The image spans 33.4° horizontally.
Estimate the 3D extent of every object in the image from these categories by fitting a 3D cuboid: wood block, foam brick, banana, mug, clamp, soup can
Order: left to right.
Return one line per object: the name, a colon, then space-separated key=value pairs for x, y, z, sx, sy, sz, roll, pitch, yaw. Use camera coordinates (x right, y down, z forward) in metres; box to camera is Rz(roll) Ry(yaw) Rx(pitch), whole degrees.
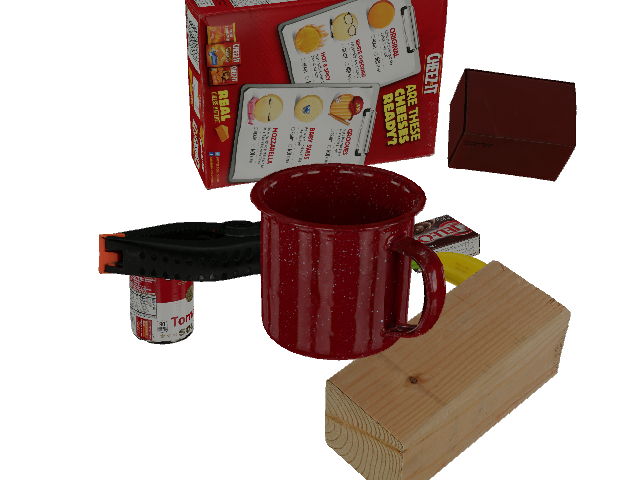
soup can: x=-0.168 y=0.050 z=1.126 sx=0.068 sy=0.102 sz=0.068 roll=2 pitch=24 yaw=-1
clamp: x=-0.049 y=0.008 z=0.760 sx=0.209 sy=0.036 sz=0.165 roll=-4 pitch=13 yaw=-25
mug: x=0.018 y=0.015 z=0.573 sx=0.117 sy=0.081 sz=0.093 roll=20 pitch=30 yaw=35
wood block: x=0.109 y=0.117 z=0.915 sx=0.205 sy=0.090 sz=0.091 roll=-32 pitch=52 yaw=-29
banana: x=0.168 y=0.058 z=1.118 sx=0.069 sy=0.037 sz=0.198 roll=-36 pitch=40 yaw=-12
foam brick: x=0.130 y=-0.078 z=0.728 sx=0.078 sy=0.051 sz=0.053 roll=8 pitch=-24 yaw=-3

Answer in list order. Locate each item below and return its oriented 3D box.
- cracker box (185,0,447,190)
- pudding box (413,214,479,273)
cracker box: x=-0.006 y=-0.142 z=0.917 sx=0.213 sy=0.164 sz=0.072 roll=-10 pitch=37 yaw=-16
pudding box: x=0.169 y=0.004 z=1.601 sx=0.113 sy=0.039 sz=0.090 roll=-18 pitch=27 yaw=-20
